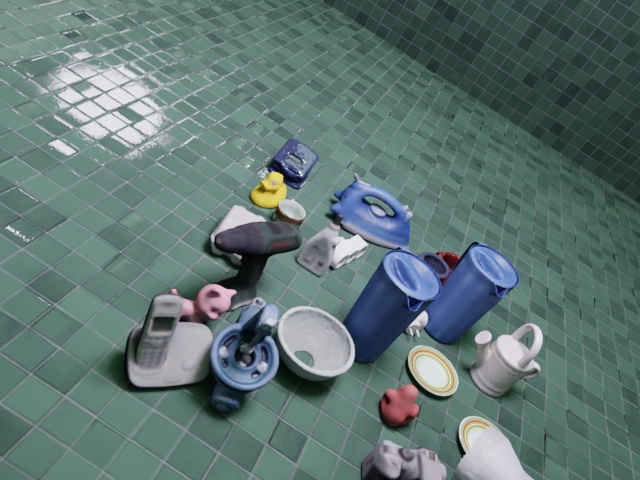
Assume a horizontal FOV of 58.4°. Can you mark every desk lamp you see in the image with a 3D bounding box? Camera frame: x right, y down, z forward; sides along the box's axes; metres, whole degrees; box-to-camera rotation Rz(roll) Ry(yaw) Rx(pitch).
[{"bbox_3d":[0.296,0.454,0.976,0.118,0.213,0.203,-16,57,-46],"label":"desk lamp"}]

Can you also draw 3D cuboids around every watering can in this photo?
[{"bbox_3d":[0.434,0.267,1.317,0.173,0.194,0.100,11,41,-27],"label":"watering can"}]

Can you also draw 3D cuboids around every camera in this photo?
[{"bbox_3d":[0.155,0.433,0.992,0.143,0.100,0.137,23,36,-12],"label":"camera"}]

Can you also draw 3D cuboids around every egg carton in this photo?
[{"bbox_3d":[-0.181,-0.012,1.292,0.107,0.069,0.150,28,36,-7],"label":"egg carton"}]

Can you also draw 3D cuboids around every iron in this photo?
[{"bbox_3d":[0.163,-0.077,1.566,0.258,0.141,0.118,26,36,-8],"label":"iron"}]

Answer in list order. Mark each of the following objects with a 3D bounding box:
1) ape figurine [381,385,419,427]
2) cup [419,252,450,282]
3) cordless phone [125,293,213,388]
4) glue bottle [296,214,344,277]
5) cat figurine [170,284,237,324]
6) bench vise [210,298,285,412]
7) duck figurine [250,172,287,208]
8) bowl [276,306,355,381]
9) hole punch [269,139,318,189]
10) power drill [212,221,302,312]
[{"bbox_3d":[0.164,0.322,1.137,0.077,0.092,0.076,43,37,15],"label":"ape figurine"},{"bbox_3d":[0.264,0.090,1.484,0.118,0.095,0.091,14,39,-23],"label":"cup"},{"bbox_3d":[-0.236,0.160,0.948,0.148,0.185,0.094,2,45,-35],"label":"cordless phone"},{"bbox_3d":[0.012,0.005,1.328,0.078,0.173,0.037,35,36,4],"label":"glue bottle"},{"bbox_3d":[-0.224,0.118,1.065,0.128,0.117,0.067,14,39,-24],"label":"cat figurine"},{"bbox_3d":[-0.128,0.162,0.998,0.122,0.219,0.207,12,40,-25],"label":"bench vise"},{"bbox_3d":[-0.121,-0.136,1.469,0.105,0.086,0.077,-17,57,-47],"label":"duck figurine"},{"bbox_3d":[-0.019,0.218,1.138,0.168,0.074,0.167,20,37,-16],"label":"bowl"},{"bbox_3d":[-0.071,-0.214,1.595,0.108,0.091,0.101,34,36,3],"label":"hole punch"},{"bbox_3d":[-0.143,0.044,1.135,0.230,0.208,0.075,-18,59,-47],"label":"power drill"}]
